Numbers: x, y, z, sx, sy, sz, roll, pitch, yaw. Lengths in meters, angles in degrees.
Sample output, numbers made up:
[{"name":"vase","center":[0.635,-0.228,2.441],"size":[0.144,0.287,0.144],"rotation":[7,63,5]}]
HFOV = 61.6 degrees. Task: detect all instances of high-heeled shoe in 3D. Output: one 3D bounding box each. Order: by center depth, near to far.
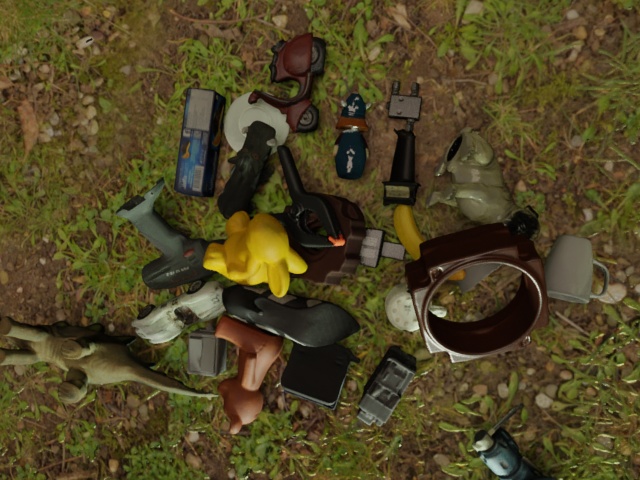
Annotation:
[{"name":"high-heeled shoe","center":[-0.058,0.135,0.999],"size":[0.248,0.145,0.086],"rotation":[18,88,-30]}]

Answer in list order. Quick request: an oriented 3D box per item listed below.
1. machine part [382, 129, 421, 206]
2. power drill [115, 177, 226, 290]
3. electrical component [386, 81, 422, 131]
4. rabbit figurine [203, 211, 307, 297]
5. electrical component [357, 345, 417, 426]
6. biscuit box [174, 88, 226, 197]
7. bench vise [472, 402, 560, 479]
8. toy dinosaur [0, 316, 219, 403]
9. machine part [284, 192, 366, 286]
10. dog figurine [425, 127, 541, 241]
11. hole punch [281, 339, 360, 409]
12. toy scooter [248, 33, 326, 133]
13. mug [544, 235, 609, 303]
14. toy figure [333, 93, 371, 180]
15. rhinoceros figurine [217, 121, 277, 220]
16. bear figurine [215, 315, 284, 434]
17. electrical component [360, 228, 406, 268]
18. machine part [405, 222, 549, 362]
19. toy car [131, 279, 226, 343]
[{"name":"machine part","center":[0.148,-0.130,0.967],"size":[0.084,0.039,0.138],"rotation":[3,89,47]},{"name":"power drill","center":[-0.266,-0.014,1.016],"size":[0.232,0.086,0.207],"rotation":[-27,117,16]},{"name":"electrical component","center":[0.153,-0.243,0.986],"size":[0.063,0.021,0.094],"rotation":[7,93,10]},{"name":"rabbit figurine","center":[-0.104,0.021,0.907],"size":[0.162,0.173,0.122],"rotation":[45,56,-1]},{"name":"electrical component","center":[0.116,0.261,0.954],"size":[0.058,0.115,0.134],"rotation":[32,94,10]},{"name":"biscuit box","center":[-0.230,-0.184,1.036],"size":[0.059,0.063,0.202],"rotation":[9,93,10]},{"name":"bench vise","center":[0.343,0.413,0.863],"size":[0.129,0.241,0.223],"rotation":[-30,102,6]},{"name":"toy dinosaur","center":[-0.424,0.218,1.008],"size":[0.472,0.198,0.105],"rotation":[22,94,9]},{"name":"machine part","center":[-0.002,-0.003,0.970],"size":[0.180,0.056,0.179],"rotation":[-3,84,34]},{"name":"dog figurine","center":[0.304,-0.090,0.935],"size":[0.190,0.121,0.172],"rotation":[22,90,-10]},{"name":"hole punch","center":[-0.006,0.246,1.000],"size":[0.142,0.092,0.116],"rotation":[17,63,12]},{"name":"toy scooter","center":[-0.062,-0.294,0.995],"size":[0.135,0.075,0.183],"rotation":[7,95,2]},{"name":"mug","center":[0.434,0.049,0.912],"size":[0.110,0.080,0.107],"rotation":[11,84,14]},{"name":"toy figure","center":[0.056,-0.190,0.986],"size":[0.058,0.064,0.154],"rotation":[0,86,47]},{"name":"rhinoceros figurine","center":[-0.138,-0.128,0.994],"size":[0.073,0.112,0.190],"rotation":[29,105,9]},{"name":"bear figurine","center":[-0.148,0.245,1.004],"size":[0.132,0.120,0.195],"rotation":[27,101,12]},{"name":"electrical component","center":[0.097,0.015,0.988],"size":[0.119,0.048,0.074],"rotation":[15,95,11]},{"name":"machine part","center":[0.246,0.087,0.845],"size":[0.202,0.087,0.200],"rotation":[-14,118,9]},{"name":"toy car","center":[-0.267,0.140,1.036],"size":[0.202,0.056,0.073],"rotation":[-27,126,9]}]
